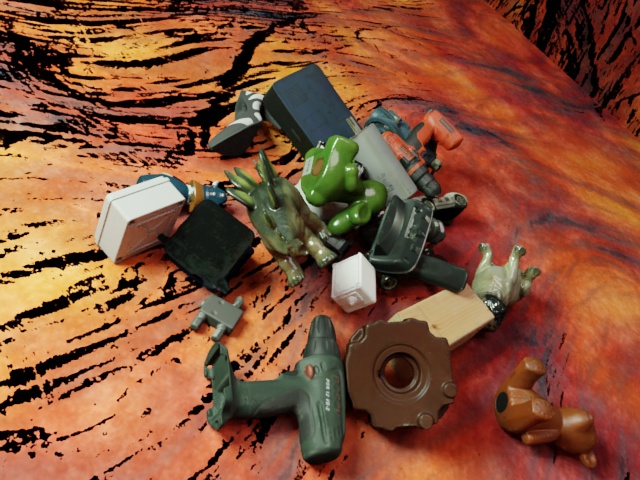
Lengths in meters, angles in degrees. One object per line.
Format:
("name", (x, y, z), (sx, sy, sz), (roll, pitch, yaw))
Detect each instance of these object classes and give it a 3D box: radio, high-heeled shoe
("radio", (-0.004, -0.256, 1.165), (0.131, 0.073, 0.229), (-39, 98, -25))
("high-heeled shoe", (-0.182, -0.259, 1.133), (0.145, 0.086, 0.249), (41, 36, 14))

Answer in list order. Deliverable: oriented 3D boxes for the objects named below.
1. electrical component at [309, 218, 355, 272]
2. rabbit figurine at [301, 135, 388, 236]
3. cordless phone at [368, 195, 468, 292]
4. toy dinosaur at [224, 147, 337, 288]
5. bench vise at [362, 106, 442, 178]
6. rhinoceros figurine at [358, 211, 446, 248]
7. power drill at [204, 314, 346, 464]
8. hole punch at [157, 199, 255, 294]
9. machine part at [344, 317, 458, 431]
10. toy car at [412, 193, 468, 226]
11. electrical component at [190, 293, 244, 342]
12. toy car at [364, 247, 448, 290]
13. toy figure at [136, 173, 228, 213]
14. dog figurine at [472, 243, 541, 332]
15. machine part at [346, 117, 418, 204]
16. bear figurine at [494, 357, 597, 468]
("electrical component", (-0.002, -0.003, 1.016), (0.119, 0.047, 0.075), (40, 40, 6))
("rabbit figurine", (0.060, -0.091, 0.996), (0.170, 0.121, 0.159), (23, 59, -28))
("cordless phone", (0.193, 0.008, 0.982), (0.184, 0.088, 0.146), (21, 67, 3))
("toy dinosaur", (-0.071, -0.056, 0.907), (0.198, 0.105, 0.472), (57, -1, -16))
("bench vise", (0.171, -0.211, 1.290), (0.240, 0.129, 0.223), (-37, 84, -27))
("rhinoceros figurine", (0.175, -0.015, 1.102), (0.190, 0.112, 0.073), (-4, 71, -19))
("power drill", (-0.058, 0.196, 0.765), (0.207, 0.086, 0.232), (16, 45, -30))
("hole punch", (-0.175, 0.014, 0.870), (0.142, 0.092, 0.116), (38, 75, 2))
("machine part", (0.119, 0.200, 0.812), (0.179, 0.056, 0.179), (0, 76, 1))
("toy car", (0.262, -0.068, 1.229), (0.202, 0.073, 0.056), (-10, 57, -39))
("electrical component", (-0.154, 0.112, 0.821), (0.063, 0.021, 0.094), (31, 41, -1))
("toy car", (0.172, 0.058, 1.059), (0.202, 0.053, 0.089), (-4, 42, -29))
("toy figure", (-0.238, -0.081, 0.933), (0.154, 0.064, 0.058), (7, 9, -34))
("dog figurine", (0.364, 0.124, 1.104), (0.172, 0.121, 0.190), (43, 61, -31))
("machine part", (0.127, -0.152, 1.119), (0.243, 0.079, 0.079), (56, 41, -5))
("bear figurine", (0.405, 0.301, 0.916), (0.196, 0.131, 0.120), (21, 44, -5))
